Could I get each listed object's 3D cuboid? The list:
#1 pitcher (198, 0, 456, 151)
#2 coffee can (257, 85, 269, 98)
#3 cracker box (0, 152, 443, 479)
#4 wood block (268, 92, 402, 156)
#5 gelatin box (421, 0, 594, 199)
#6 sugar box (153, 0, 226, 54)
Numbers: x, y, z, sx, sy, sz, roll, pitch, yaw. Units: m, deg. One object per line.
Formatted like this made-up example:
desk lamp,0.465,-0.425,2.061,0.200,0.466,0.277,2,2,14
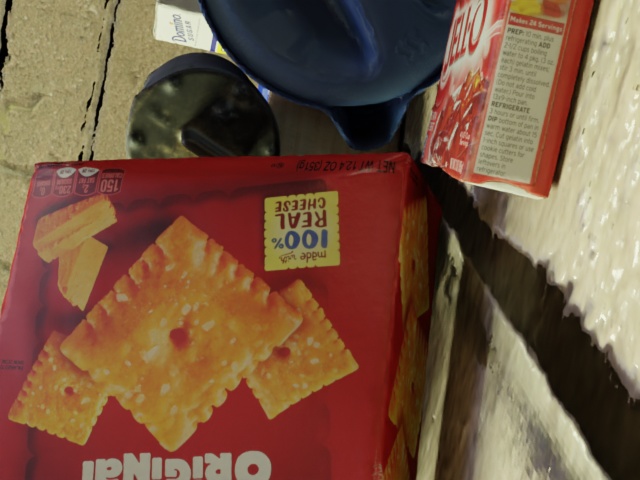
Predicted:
pitcher,0.003,-0.142,0.564,0.149,0.145,0.243,-55,7,2
coffee can,-0.004,-0.105,0.865,0.103,0.102,0.140,-90,12,-72
cracker box,-0.047,0.075,0.406,0.072,0.164,0.213,46,-132,-63
wood block,-0.004,0.001,0.668,0.091,0.090,0.206,105,174,-47
gelatin box,0.059,-0.056,0.349,0.089,0.030,0.073,-108,30,-81
sugar box,-0.022,-0.168,0.749,0.048,0.176,0.093,108,172,-61
